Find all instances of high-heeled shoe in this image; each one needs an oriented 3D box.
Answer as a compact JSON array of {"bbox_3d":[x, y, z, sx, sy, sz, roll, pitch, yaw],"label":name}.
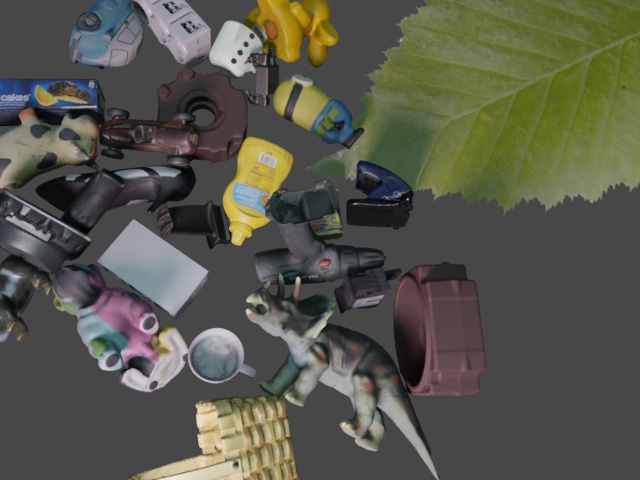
[{"bbox_3d":[-0.344,-0.101,0.922,0.249,0.086,0.145,11,41,8],"label":"high-heeled shoe"}]

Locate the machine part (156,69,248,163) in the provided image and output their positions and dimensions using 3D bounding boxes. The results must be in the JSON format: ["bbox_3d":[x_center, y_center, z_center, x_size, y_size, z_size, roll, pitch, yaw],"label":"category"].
[{"bbox_3d":[-0.214,-0.226,0.982,0.179,0.056,0.179,3,74,-11],"label":"machine part"}]

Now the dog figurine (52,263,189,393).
[{"bbox_3d":[-0.324,0.123,0.839,0.219,0.191,0.108,29,70,36],"label":"dog figurine"}]

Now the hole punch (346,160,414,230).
[{"bbox_3d":[0.108,-0.078,0.961,0.116,0.142,0.092,7,68,4],"label":"hole punch"}]

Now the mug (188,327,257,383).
[{"bbox_3d":[-0.152,0.186,0.843,0.109,0.107,0.081,21,72,-8],"label":"mug"}]

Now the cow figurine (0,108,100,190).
[{"bbox_3d":[-0.461,-0.149,0.897,0.195,0.085,0.127,-33,84,-13],"label":"cow figurine"}]

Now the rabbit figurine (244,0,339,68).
[{"bbox_3d":[-0.033,-0.425,1.048,0.162,0.122,0.173,45,53,2],"label":"rabbit figurine"}]

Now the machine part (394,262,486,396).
[{"bbox_3d":[0.182,0.146,0.865,0.087,0.201,0.201,0,75,-9],"label":"machine part"}]

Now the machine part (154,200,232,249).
[{"bbox_3d":[-0.209,-0.029,0.906,0.139,0.039,0.084,5,75,-46],"label":"machine part"}]

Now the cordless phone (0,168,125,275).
[{"bbox_3d":[-0.401,-0.053,0.821,0.146,0.089,0.184,36,107,-26],"label":"cordless phone"}]

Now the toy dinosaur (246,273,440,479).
[{"bbox_3d":[0.045,0.208,0.874,0.405,0.131,0.192,31,71,-7],"label":"toy dinosaur"}]

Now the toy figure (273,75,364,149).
[{"bbox_3d":[-0.005,-0.237,1.011,0.180,0.082,0.089,40,69,0],"label":"toy figure"}]

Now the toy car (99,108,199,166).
[{"bbox_3d":[-0.298,-0.177,0.914,0.202,0.053,0.089,9,93,18],"label":"toy car"}]

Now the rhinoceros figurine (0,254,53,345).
[{"bbox_3d":[-0.500,0.105,0.821,0.112,0.073,0.190,32,70,-2],"label":"rhinoceros figurine"}]

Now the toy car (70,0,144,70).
[{"bbox_3d":[-0.377,-0.371,0.978,0.103,0.109,0.161,34,60,-18],"label":"toy car"}]

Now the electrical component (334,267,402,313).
[{"bbox_3d":[0.090,0.084,0.932,0.119,0.074,0.048,-6,62,-23],"label":"electrical component"}]

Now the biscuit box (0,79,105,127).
[{"bbox_3d":[-0.485,-0.238,0.932,0.203,0.063,0.059,-4,74,-12],"label":"biscuit box"}]

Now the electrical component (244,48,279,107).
[{"bbox_3d":[-0.109,-0.304,1.007,0.045,0.102,0.078,8,29,12],"label":"electrical component"}]

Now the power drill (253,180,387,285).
[{"bbox_3d":[-0.002,-0.003,0.881,0.232,0.207,0.086,-10,58,-2],"label":"power drill"}]
